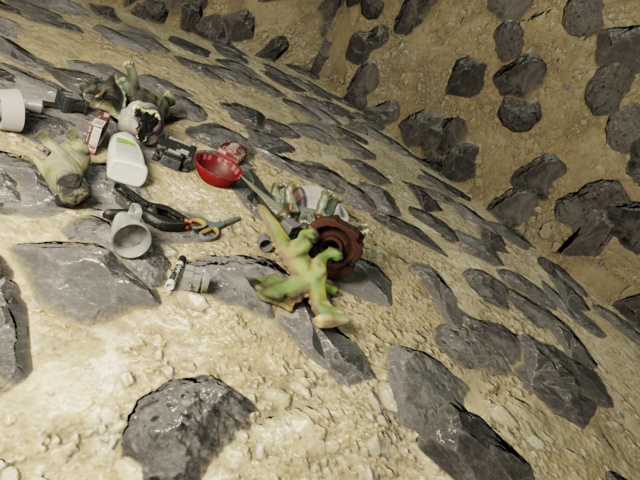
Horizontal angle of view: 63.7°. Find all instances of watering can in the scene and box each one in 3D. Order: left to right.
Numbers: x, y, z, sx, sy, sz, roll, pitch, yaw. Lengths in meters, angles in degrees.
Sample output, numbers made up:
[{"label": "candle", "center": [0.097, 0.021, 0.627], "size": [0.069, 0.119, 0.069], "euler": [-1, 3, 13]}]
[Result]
[{"label": "watering can", "center": [0.005, -0.083, 1.646], "size": [0.224, 0.102, 0.355], "euler": [10, 33, -31]}]

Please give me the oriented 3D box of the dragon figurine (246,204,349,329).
[{"label": "dragon figurine", "center": [-0.080, 0.070, 1.276], "size": [0.414, 0.119, 0.246], "euler": [38, 35, 17]}]

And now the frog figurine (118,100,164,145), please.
[{"label": "frog figurine", "center": [-0.558, -0.361, 1.602], "size": [0.124, 0.135, 0.160], "euler": [-34, 22, -26]}]
